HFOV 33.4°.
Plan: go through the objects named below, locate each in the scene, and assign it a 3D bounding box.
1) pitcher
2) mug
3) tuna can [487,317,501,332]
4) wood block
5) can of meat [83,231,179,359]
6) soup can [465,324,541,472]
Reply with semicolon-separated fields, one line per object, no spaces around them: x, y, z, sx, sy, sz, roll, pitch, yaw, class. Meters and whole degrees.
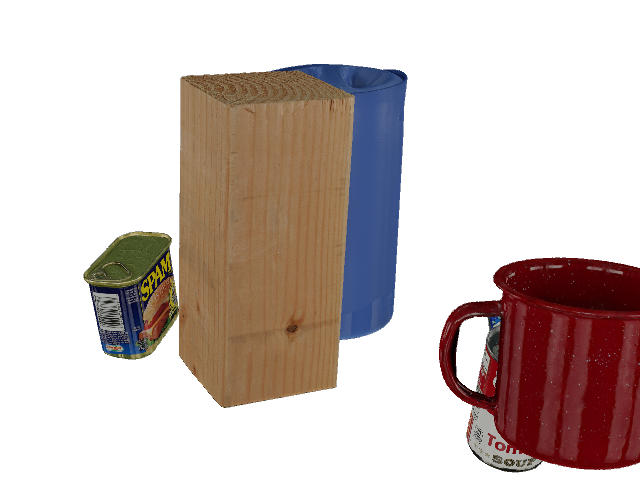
0.007;-0.033;0.971;0.149;0.243;0.145;-7;21;-15;pitcher
0.117;0.059;0.525;0.117;0.081;0.093;2;15;0;mug
0.221;0.113;1.247;0.034;0.086;0.086;-12;-3;15;tuna can
-0.040;-0.004;0.724;0.090;0.206;0.090;-7;22;-25;wood block
-0.174;0.051;1.007;0.057;0.084;0.102;3;27;15;can of meat
0.157;0.125;0.852;0.068;0.102;0.068;5;31;-3;soup can
